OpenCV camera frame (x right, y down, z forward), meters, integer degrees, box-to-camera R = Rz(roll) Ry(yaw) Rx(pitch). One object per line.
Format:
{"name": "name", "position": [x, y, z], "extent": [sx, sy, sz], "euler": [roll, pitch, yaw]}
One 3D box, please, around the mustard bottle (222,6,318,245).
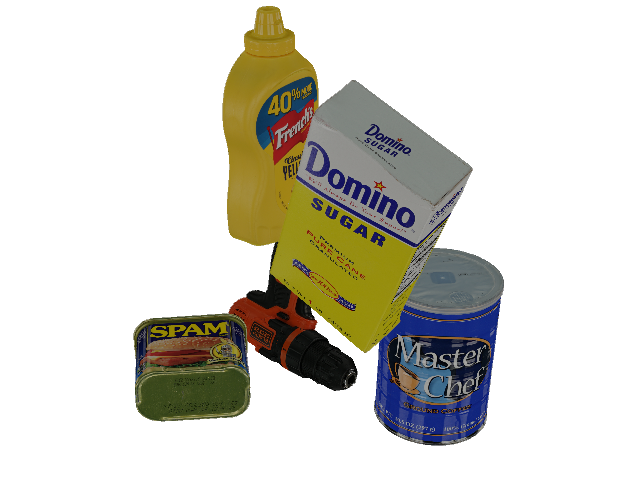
{"name": "mustard bottle", "position": [-0.039, -0.098, 0.884], "extent": [0.058, 0.192, 0.096], "euler": [20, 35, 35]}

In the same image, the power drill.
{"name": "power drill", "position": [-0.011, 0.050, 1.151], "extent": [0.185, 0.188, 0.057], "euler": [25, 11, 38]}

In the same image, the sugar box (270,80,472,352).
{"name": "sugar box", "position": [0.025, -0.009, 0.675], "extent": [0.048, 0.093, 0.176], "euler": [-43, -17, -30]}

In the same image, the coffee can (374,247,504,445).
{"name": "coffee can", "position": [0.101, 0.091, 0.931], "extent": [0.103, 0.140, 0.103], "euler": [1, 28, -1]}

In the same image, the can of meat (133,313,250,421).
{"name": "can of meat", "position": [-0.111, 0.111, 0.927], "extent": [0.102, 0.057, 0.084], "euler": [-3, 27, -6]}
